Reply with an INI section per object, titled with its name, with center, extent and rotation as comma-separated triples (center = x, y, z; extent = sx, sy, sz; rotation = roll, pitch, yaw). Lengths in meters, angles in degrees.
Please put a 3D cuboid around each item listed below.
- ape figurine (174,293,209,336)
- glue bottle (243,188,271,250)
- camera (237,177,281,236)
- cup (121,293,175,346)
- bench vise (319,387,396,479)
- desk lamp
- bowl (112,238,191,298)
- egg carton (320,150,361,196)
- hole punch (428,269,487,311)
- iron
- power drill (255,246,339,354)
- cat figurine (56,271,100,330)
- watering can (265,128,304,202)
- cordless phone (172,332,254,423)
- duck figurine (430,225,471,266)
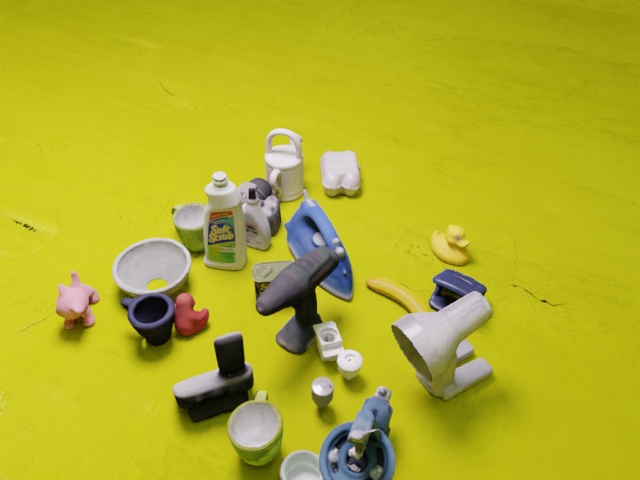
[ape figurine]
center = -0.271, 0.146, 1.175
extent = 0.077, 0.092, 0.076
rotation = 22, 48, 20
[glue bottle]
center = -0.154, -0.053, 1.326
extent = 0.078, 0.173, 0.037
rotation = 15, 45, 13
[camera]
center = -0.157, -0.098, 1.425
extent = 0.143, 0.101, 0.137
rotation = 14, 45, 13
[cup]
center = -0.343, 0.164, 1.152
extent = 0.117, 0.095, 0.092
rotation = 17, 46, 15
[bench vise]
center = 0.062, 0.312, 0.922
extent = 0.121, 0.220, 0.207
rotation = 4, 44, 3
[desk lamp]
center = 0.230, 0.194, 1.054
extent = 0.204, 0.214, 0.117
rotation = -22, 49, -22
[bowl]
center = -0.362, 0.077, 1.256
extent = 0.167, 0.075, 0.167
rotation = 1, 44, -1
[egg carton]
center = 0.055, -0.181, 1.541
extent = 0.107, 0.069, 0.150
rotation = -2, 44, -4
[hole punch]
center = 0.298, 0.105, 1.237
extent = 0.108, 0.091, 0.101
rotation = 27, 49, 24
[iron]
center = 0.012, 0.005, 1.295
extent = 0.119, 0.141, 0.257
rotation = -19, 48, -20
[power drill]
center = -0.042, 0.124, 1.122
extent = 0.075, 0.208, 0.230
rotation = 24, 48, 22
[cat figurine]
center = -0.503, 0.121, 1.174
extent = 0.067, 0.118, 0.127
rotation = -7, 45, -9
[watering can]
center = -0.092, -0.207, 1.473
extent = 0.101, 0.194, 0.172
rotation = -2, 44, -4
[cordless phone]
center = -0.194, 0.231, 1.022
extent = 0.148, 0.185, 0.094
rotation = -18, 47, -19
[duck figurine]
center = 0.310, 0.000, 1.350
extent = 0.078, 0.086, 0.104
rotation = -33, 54, -30
